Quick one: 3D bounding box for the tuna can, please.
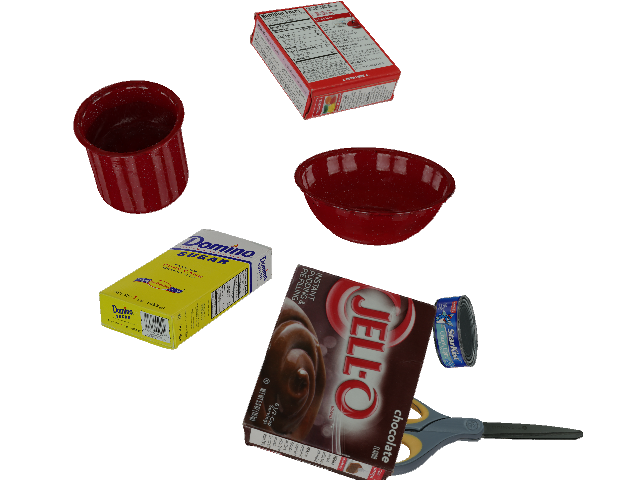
[{"bbox_3d":[0.161,0.109,1.277,0.034,0.086,0.086,-7,-3,21],"label":"tuna can"}]

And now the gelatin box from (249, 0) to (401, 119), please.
[{"bbox_3d":[0.002,-0.128,0.750,0.073,0.089,0.030,-16,-36,-27],"label":"gelatin box"}]

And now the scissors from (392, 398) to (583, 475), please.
[{"bbox_3d":[0.117,0.172,0.902,0.202,0.016,0.096,12,40,11],"label":"scissors"}]

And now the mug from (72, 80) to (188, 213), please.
[{"bbox_3d":[-0.163,-0.086,0.928,0.093,0.117,0.081,-17,-39,-11],"label":"mug"}]

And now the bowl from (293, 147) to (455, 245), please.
[{"bbox_3d":[0.053,-0.040,1.080,0.162,0.055,0.162,2,27,-1],"label":"bowl"}]

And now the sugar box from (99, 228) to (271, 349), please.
[{"bbox_3d":[-0.135,0.045,1.098,0.093,0.048,0.176,16,32,26],"label":"sugar box"}]

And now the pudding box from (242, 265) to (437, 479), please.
[{"bbox_3d":[0.012,0.079,0.635,0.090,0.113,0.039,16,-28,4],"label":"pudding box"}]
